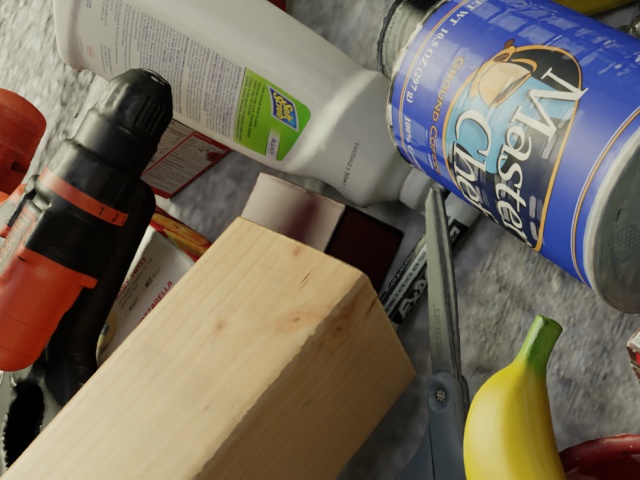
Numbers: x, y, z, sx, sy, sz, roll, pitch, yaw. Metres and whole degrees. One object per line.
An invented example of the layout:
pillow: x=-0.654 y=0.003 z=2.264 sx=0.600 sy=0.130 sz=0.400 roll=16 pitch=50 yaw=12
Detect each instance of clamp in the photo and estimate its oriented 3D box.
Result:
clamp: x=-0.167 y=0.077 z=0.633 sx=0.165 sy=0.036 sz=0.210 roll=-20 pitch=55 yaw=40

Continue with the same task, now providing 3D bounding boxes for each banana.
banana: x=0.101 y=0.116 z=0.383 sx=0.070 sy=0.037 sz=0.198 roll=-47 pitch=47 yaw=21

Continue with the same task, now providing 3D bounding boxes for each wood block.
wood block: x=-0.059 y=0.101 z=0.500 sx=0.090 sy=0.090 sz=0.206 roll=24 pitch=65 yaw=39

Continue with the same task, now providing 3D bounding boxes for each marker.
marker: x=0.046 y=0.025 z=0.567 sx=0.121 sy=0.020 sz=0.020 roll=-57 pitch=45 yaw=11

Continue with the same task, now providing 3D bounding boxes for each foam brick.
foam brick: x=-0.004 y=0.001 z=0.601 sx=0.078 sy=0.052 sz=0.051 roll=25 pitch=91 yaw=47

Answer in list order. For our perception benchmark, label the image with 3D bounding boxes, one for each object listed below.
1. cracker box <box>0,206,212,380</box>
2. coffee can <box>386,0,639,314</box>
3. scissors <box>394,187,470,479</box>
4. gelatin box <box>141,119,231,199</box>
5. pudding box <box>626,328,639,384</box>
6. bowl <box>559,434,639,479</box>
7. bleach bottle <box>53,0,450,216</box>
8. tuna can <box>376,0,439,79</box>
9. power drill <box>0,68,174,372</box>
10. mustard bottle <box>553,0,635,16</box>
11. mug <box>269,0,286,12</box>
cracker box: x=-0.120 y=0.069 z=0.673 sx=0.214 sy=0.072 sz=0.164 roll=33 pitch=96 yaw=47
coffee can: x=0.111 y=-0.046 z=0.474 sx=0.140 sy=0.102 sz=0.103 roll=41 pitch=103 yaw=45
scissors: x=0.049 y=0.085 z=0.508 sx=0.096 sy=0.016 sz=0.202 roll=-27 pitch=71 yaw=44
gelatin box: x=-0.103 y=-0.071 z=0.710 sx=0.089 sy=0.073 sz=0.030 roll=-34 pitch=52 yaw=30
pudding box: x=0.185 y=0.031 z=0.392 sx=0.113 sy=0.039 sz=0.090 roll=-45 pitch=45 yaw=-7
bowl: x=0.131 y=0.158 z=0.405 sx=0.162 sy=0.055 sz=0.162 roll=-19 pitch=61 yaw=38
bleach bottle: x=-0.037 y=-0.086 z=0.603 sx=0.251 sy=0.103 sz=0.068 roll=34 pitch=56 yaw=14
tuna can: x=0.074 y=-0.109 z=0.585 sx=0.086 sy=0.033 sz=0.086 roll=-19 pitch=61 yaw=38
power drill: x=-0.172 y=-0.035 z=0.637 sx=0.184 sy=0.057 sz=0.188 roll=-58 pitch=37 yaw=0
mustard bottle: x=0.135 y=-0.212 z=0.550 sx=0.096 sy=0.058 sz=0.191 roll=-16 pitch=63 yaw=34
mug: x=-0.084 y=-0.161 z=0.702 sx=0.082 sy=0.117 sz=0.093 roll=13 pitch=79 yaw=41
